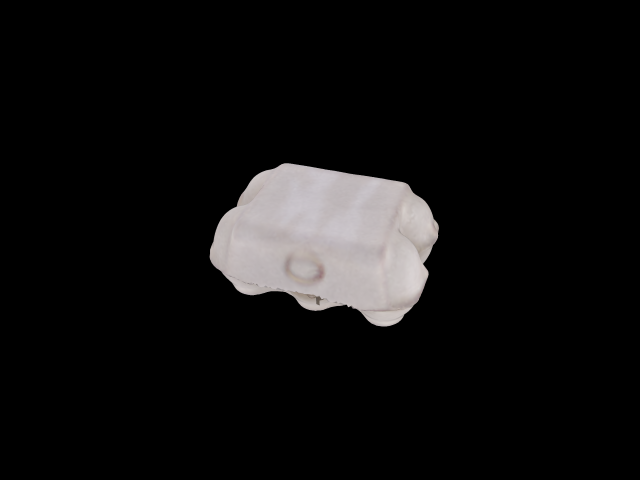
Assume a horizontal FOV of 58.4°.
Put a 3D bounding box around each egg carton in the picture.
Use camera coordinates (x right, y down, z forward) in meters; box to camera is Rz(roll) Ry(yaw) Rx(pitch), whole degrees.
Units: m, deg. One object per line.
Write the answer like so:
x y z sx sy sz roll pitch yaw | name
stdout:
0.004 0.001 0.400 0.150 0.069 0.107 11 39 13 | egg carton
